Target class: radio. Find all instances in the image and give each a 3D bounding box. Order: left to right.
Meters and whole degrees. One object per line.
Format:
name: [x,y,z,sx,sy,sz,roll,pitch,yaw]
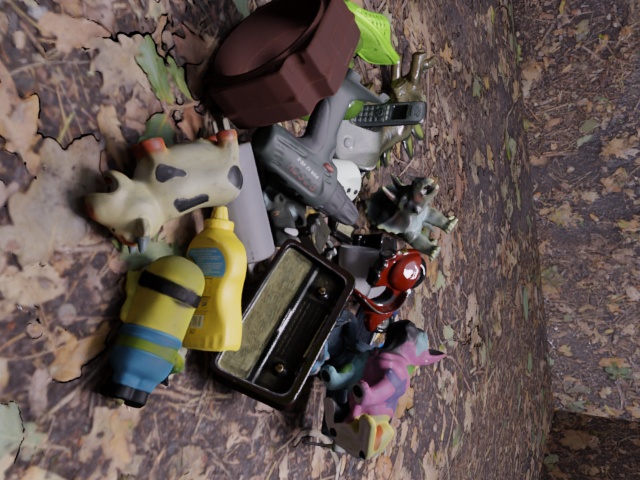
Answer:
radio: [-0.050,0.126,0.793,0.229,0.131,0.073,-60,175,-24]

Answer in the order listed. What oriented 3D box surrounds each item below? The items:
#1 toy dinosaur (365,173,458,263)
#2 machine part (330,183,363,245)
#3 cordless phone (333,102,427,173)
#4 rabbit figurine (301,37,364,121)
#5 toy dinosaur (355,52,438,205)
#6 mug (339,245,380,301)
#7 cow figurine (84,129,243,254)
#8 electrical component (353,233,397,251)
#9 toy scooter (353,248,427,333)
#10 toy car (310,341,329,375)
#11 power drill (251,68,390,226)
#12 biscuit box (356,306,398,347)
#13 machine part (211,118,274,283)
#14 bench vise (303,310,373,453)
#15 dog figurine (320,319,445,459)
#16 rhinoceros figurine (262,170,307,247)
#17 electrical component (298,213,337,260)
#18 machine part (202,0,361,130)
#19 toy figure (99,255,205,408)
toy dinosaur: [0.198,-0.050,1.218,0.131,0.192,0.405,-56,175,1]
machine part: [0.053,-0.065,1.087,0.084,0.039,0.139,22,72,-47]
cordless phone: [0.117,-0.205,1.055,0.088,0.184,0.146,43,54,-54]
rabbit figurine: [0.028,-0.281,0.976,0.170,0.121,0.159,52,54,-39]
toy dinosaur: [0.169,-0.274,1.217,0.471,0.105,0.198,-53,136,-31]
mug: [0.086,0.069,1.079,0.081,0.110,0.107,-121,-140,-82]
cow figurine: [-0.184,-0.059,0.650,0.195,0.086,0.127,-17,97,-34]
electrical component: [0.128,0.020,1.170,0.119,0.075,0.047,28,65,-57]
toy scooter: [0.114,0.086,1.016,0.135,0.075,0.183,25,98,-30]
toy car: [-0.039,0.150,0.890,0.102,0.109,0.161,71,17,-65]
power drill: [0.019,-0.150,0.831,0.232,0.086,0.207,28,99,-36]
biscuit box: [0.124,0.162,1.167,0.203,0.063,0.059,-61,137,-38]
machine part: [-0.120,-0.053,0.778,0.079,0.079,0.243,-33,118,-53]
bench vise: [0.039,0.257,0.984,0.223,0.129,0.240,44,49,-44]
dog figurine: [0.117,0.241,0.909,0.219,0.109,0.191,-17,106,-39]
rhinoceros figurine: [-0.057,-0.083,0.881,0.112,0.073,0.190,-3,91,-59]
electrical component: [-0.002,-0.005,0.990,0.078,0.045,0.102,-57,134,-39]
machine part: [-0.057,-0.263,0.767,0.087,0.202,0.201,48,51,-41]
toy figure: [-0.195,0.106,0.643,0.082,0.089,0.180,53,45,-52]
